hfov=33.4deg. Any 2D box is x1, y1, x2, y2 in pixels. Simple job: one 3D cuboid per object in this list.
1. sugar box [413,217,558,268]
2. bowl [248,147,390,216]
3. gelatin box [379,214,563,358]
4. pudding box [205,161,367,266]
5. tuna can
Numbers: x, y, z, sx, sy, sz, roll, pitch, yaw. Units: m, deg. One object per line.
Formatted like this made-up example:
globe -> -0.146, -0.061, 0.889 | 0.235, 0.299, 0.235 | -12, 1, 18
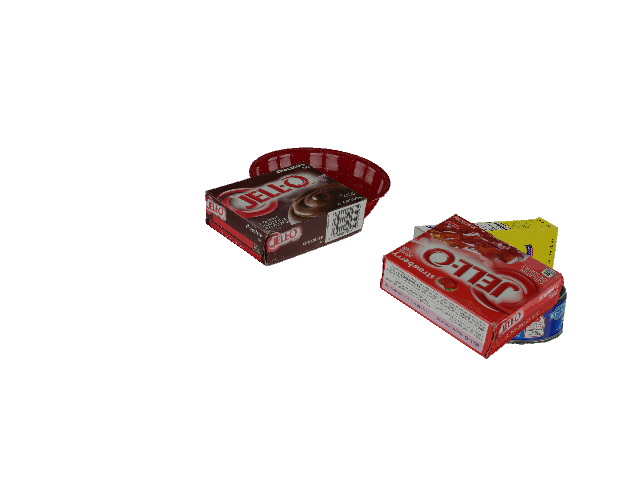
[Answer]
sugar box -> 0.195, 0.026, 1.278 | 0.176, 0.093, 0.048 | -5, 20, -23
bowl -> -0.003, -0.051, 1.219 | 0.162, 0.055, 0.162 | 5, 27, -3
gelatin box -> 0.094, 0.026, 0.666 | 0.089, 0.030, 0.073 | 33, 44, 32
pudding box -> -0.030, -0.026, 0.929 | 0.113, 0.039, 0.090 | -18, 37, -36
tuna can -> 0.152, 0.050, 0.853 | 0.086, 0.034, 0.086 | 2, 20, -1
